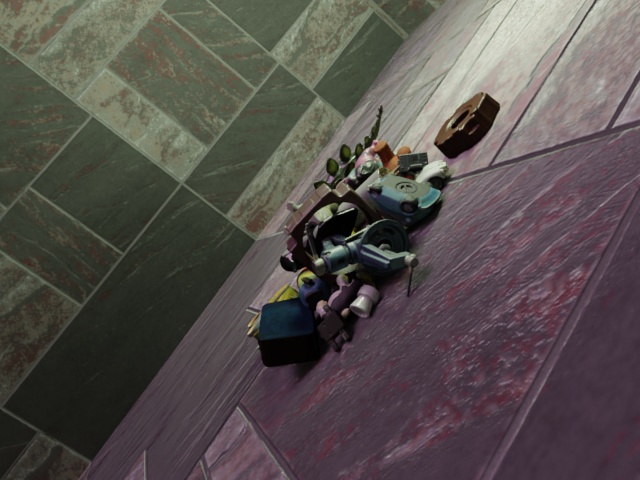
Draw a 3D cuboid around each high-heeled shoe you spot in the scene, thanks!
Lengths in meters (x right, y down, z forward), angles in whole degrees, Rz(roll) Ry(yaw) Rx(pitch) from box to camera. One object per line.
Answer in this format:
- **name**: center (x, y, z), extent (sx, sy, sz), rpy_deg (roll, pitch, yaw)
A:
- **high-heeled shoe**: center (-0.003, -0.004, 1.356), extent (0.249, 0.086, 0.145), rpy_deg (-41, 17, 7)

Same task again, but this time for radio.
- **radio**: center (-0.074, 0.212, 1.272), extent (0.131, 0.073, 0.230), rpy_deg (-10, 14, -1)

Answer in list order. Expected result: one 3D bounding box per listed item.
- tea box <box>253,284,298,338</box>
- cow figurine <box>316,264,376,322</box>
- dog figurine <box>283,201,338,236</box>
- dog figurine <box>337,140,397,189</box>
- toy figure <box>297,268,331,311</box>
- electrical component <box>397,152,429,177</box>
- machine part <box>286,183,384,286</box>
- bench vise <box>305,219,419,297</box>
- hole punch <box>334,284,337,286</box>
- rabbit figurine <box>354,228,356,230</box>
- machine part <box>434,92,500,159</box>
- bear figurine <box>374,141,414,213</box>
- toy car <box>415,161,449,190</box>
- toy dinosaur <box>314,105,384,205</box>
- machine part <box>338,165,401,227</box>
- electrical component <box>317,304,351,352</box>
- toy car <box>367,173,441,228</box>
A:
- **tea box**: center (-0.120, 0.221, 1.569), extent (0.098, 0.068, 0.170), rpy_deg (-42, 15, 38)
- **cow figurine**: center (0.068, 0.118, 1.185), extent (0.167, 0.068, 0.098), rpy_deg (-53, 15, 3)
- **dog figurine**: center (0.017, -0.059, 1.481), extent (0.190, 0.172, 0.121), rpy_deg (-21, -39, -45)
- **dog figurine**: center (0.135, -0.187, 1.615), extent (0.219, 0.108, 0.191), rpy_deg (-49, -6, -26)
- **toy figure**: center (-0.016, 0.115, 1.314), extent (0.180, 0.089, 0.082), rpy_deg (-83, -1, -73)
- **electrical component**: center (0.234, -0.192, 1.349), extent (0.075, 0.047, 0.119), rpy_deg (-7, -4, 8)
- **machine part**: center (0.037, -0.014, 1.232), extent (0.201, 0.201, 0.087), rpy_deg (-47, 19, 6)
- **bench vise**: center (0.104, 0.027, 1.096), extent (0.241, 0.224, 0.128), rpy_deg (-157, 61, -62)
- **hole punch**: center (0.012, 0.050, 1.442), extent (0.142, 0.092, 0.116), rpy_deg (-3, 46, 39)
- **rabbit figurine**: center (0.065, -0.063, 1.618), extent (0.173, 0.121, 0.162), rpy_deg (-26, 27, 28)
- **machine part**: center (0.357, -0.283, 1.321), extent (0.179, 0.056, 0.179), rpy_deg (-49, 11, 13)
- **bear figurine**: center (0.169, -0.155, 1.467), extent (0.120, 0.131, 0.196), rpy_deg (27, 68, 43)
- **toy car**: center (0.230, -0.115, 1.294), extent (0.201, 0.056, 0.073), rpy_deg (-45, 14, 29)
- **toy dinosaur**: center (0.091, -0.216, 1.763), extent (0.471, 0.105, 0.198), rpy_deg (-60, -23, -1)
- **machine part**: center (0.125, -0.108, 1.388), extent (0.243, 0.079, 0.079), rpy_deg (-42, 16, 37)
- **electrical component**: center (0.025, 0.184, 1.134), extent (0.063, 0.094, 0.021), rpy_deg (-47, -28, 20)
- **toy car**: center (0.186, -0.081, 1.223), extent (0.109, 0.162, 0.102), rpy_deg (-41, -39, -45)
